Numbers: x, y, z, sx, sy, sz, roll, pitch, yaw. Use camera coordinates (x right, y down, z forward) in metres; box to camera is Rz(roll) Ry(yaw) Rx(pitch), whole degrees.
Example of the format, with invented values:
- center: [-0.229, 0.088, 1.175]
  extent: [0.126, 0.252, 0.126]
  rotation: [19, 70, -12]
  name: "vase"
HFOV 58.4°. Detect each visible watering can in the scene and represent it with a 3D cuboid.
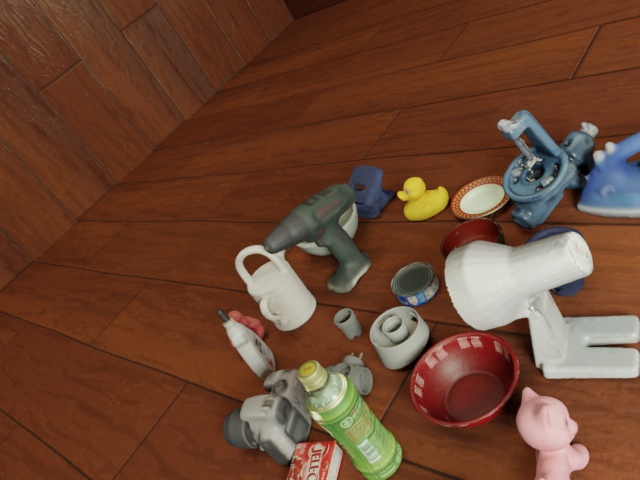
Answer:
- center: [-0.098, 0.082, 1.166]
  extent: [0.101, 0.194, 0.172]
  rotation: [-32, 30, 4]
  name: "watering can"

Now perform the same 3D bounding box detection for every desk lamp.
- center: [0.297, 0.081, 0.768]
  extent: [0.202, 0.214, 0.118]
  rotation: [-10, 38, 35]
  name: "desk lamp"

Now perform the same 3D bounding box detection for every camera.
- center: [-0.093, 0.290, 0.956]
  extent: [0.136, 0.101, 0.143]
  rotation: [-15, 35, 29]
  name: "camera"

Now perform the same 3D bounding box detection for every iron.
- center: [0.528, -0.122, 0.908]
  extent: [0.257, 0.142, 0.119]
  rotation: [-11, 37, 33]
  name: "iron"

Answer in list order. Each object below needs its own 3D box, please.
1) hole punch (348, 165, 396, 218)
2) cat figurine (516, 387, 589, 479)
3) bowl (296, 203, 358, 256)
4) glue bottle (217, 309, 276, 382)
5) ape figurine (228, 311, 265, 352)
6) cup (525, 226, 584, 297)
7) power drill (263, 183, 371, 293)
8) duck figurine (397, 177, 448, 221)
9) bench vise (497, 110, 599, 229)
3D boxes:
- center: [0.107, -0.114, 1.352]
  extent: [0.101, 0.091, 0.108]
  rotation: [-47, 33, -21]
  name: "hole punch"
- center: [0.265, 0.241, 0.667]
  extent: [0.067, 0.118, 0.128]
  rotation: [-12, 37, 33]
  name: "cat figurine"
- center: [0.023, -0.018, 1.311]
  extent: [0.167, 0.075, 0.167]
  rotation: [-24, 32, 16]
  name: "bowl"
- center: [-0.142, 0.189, 1.075]
  extent: [0.037, 0.173, 0.078]
  rotation: [-32, 30, 3]
  name: "glue bottle"
- center: [-0.160, 0.184, 1.181]
  extent: [0.078, 0.092, 0.076]
  rotation: [-33, 30, 2]
  name: "ape figurine"
- center: [0.355, 0.046, 0.880]
  extent: [0.117, 0.095, 0.091]
  rotation: [-25, 32, 15]
  name: "cup"
- center: [0.011, 0.004, 1.158]
  extent: [0.075, 0.209, 0.230]
  rotation: [8, 50, 49]
  name: "power drill"
- center: [0.216, -0.098, 1.228]
  extent: [0.104, 0.086, 0.077]
  rotation: [-19, 33, 23]
  name: "duck figurine"
- center: [0.390, -0.156, 1.011]
  extent: [0.121, 0.220, 0.208]
  rotation: [11, 52, 50]
  name: "bench vise"
